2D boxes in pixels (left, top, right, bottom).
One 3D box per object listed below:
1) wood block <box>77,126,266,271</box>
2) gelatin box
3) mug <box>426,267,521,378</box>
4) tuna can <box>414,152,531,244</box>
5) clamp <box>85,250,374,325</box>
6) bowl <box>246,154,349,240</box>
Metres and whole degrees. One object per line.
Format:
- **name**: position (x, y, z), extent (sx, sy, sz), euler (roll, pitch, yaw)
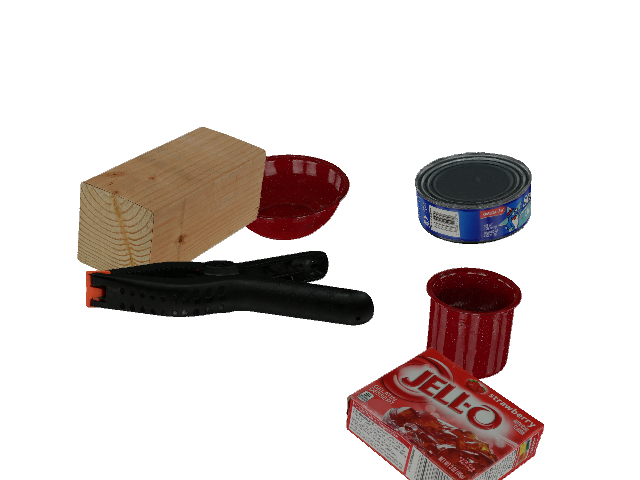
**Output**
- **wood block**: position (-0.151, -0.040, 1.119), extent (0.090, 0.091, 0.205), euler (22, 30, 21)
- **gelatin box**: position (0.070, 0.106, 0.615), extent (0.073, 0.030, 0.089), euler (-24, 45, -37)
- **mug**: position (0.146, 0.079, 1.072), extent (0.093, 0.081, 0.117), euler (-3, 27, -10)
- **tuna can**: position (0.114, -0.032, 0.797), extent (0.086, 0.034, 0.086), euler (-6, 30, 3)
- **clamp**: position (-0.069, 0.037, 0.807), extent (0.209, 0.036, 0.165), euler (-2, 10, -19)
- **bowl**: position (-0.045, -0.047, 1.333), extent (0.162, 0.055, 0.162), euler (-1, 32, 1)
